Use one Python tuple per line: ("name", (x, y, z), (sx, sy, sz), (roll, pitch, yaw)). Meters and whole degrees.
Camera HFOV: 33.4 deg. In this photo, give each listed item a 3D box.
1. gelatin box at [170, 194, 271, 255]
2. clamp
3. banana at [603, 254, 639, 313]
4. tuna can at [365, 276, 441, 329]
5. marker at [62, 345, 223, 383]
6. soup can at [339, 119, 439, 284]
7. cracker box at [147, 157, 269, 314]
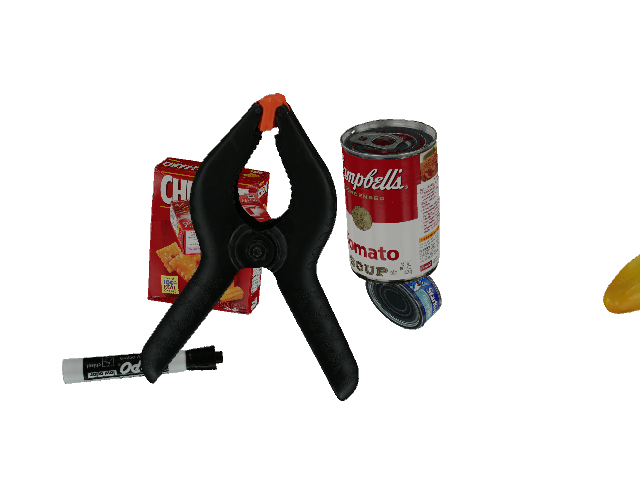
("gelatin box", (-0.094, -0.016, 1.017), (0.089, 0.030, 0.073), (-5, 25, -15))
("clamp", (-0.043, 0.008, 0.579), (0.120, 0.171, 0.039), (-4, 9, -4))
("banana", (0.283, 0.017, 0.717), (0.198, 0.037, 0.069), (-2, 34, 0))
("tuna can", (0.093, 0.059, 1.211), (0.033, 0.086, 0.086), (-43, 24, -28))
("marker", (-0.135, 0.094, 0.816), (0.121, 0.020, 0.020), (-5, 0, -6))
("soup can", (0.051, -0.028, 0.767), (0.068, 0.102, 0.068), (-4, 27, 2))
("cracker box", (-0.170, -0.005, 1.607), (0.164, 0.214, 0.072), (9, 19, 9))
